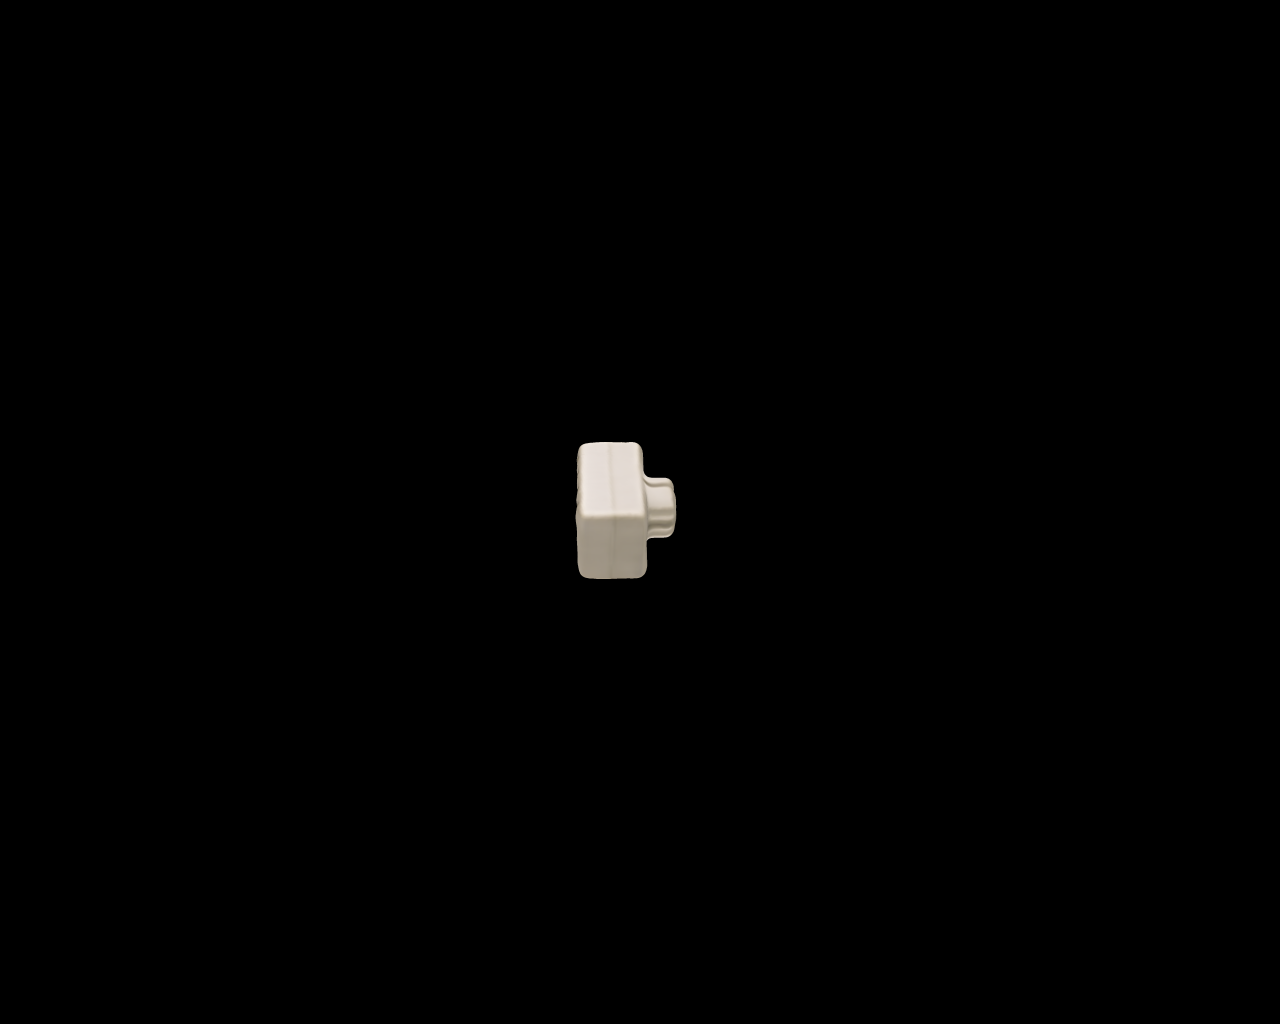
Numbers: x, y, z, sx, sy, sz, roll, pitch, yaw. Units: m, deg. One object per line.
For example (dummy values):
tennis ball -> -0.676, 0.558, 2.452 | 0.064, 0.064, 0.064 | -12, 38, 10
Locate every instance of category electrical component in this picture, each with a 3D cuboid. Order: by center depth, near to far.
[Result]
electrical component -> 0.001, -0.003, 0.650 | 0.076, 0.047, 0.083 | -1, 35, -2
